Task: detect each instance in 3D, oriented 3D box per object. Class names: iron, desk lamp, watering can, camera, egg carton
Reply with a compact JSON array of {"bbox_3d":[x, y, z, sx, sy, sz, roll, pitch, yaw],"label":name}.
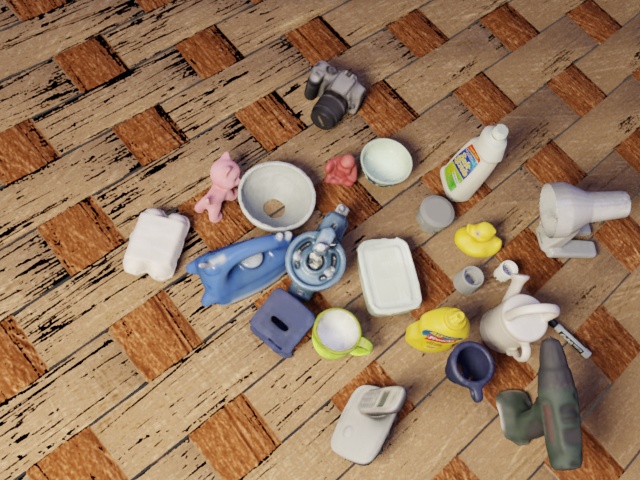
[{"bbox_3d":[-0.133,0.031,1.146,0.259,0.141,0.118,-24,73,-19],"label":"iron"},{"bbox_3d":[0.563,-0.047,1.268,0.203,0.213,0.118,1,67,-10],"label":"desk lamp"},{"bbox_3d":[0.407,0.154,1.164,0.101,0.194,0.173,-16,71,-16],"label":"watering can"},{"bbox_3d":[0.023,-0.340,1.354,0.143,0.100,0.137,31,65,4],"label":"camera"},{"bbox_3d":[-0.330,0.008,1.158,0.107,0.069,0.150,14,66,-4],"label":"egg carton"}]

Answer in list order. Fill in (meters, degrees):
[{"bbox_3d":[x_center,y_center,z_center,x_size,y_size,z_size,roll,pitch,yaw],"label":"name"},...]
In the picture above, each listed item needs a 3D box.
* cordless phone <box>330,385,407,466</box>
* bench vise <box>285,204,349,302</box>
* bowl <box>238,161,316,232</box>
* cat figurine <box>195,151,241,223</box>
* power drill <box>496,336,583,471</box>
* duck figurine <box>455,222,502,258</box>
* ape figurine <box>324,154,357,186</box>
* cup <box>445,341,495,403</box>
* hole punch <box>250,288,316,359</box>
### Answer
[{"bbox_3d":[0.095,0.330,1.037,0.094,0.185,0.148,27,65,2],"label":"cordless phone"},{"bbox_3d":[-0.001,0.002,1.139,0.121,0.219,0.207,11,66,-6],"label":"bench vise"},{"bbox_3d":[-0.095,-0.082,1.237,0.167,0.074,0.167,4,67,-9],"label":"bowl"},{"bbox_3d":[-0.210,-0.117,1.207,0.067,0.117,0.128,28,65,3],"label":"cat figurine"},{"bbox_3d":[0.417,0.317,1.089,0.076,0.208,0.229,-3,68,-11],"label":"power drill"},{"bbox_3d":[0.364,-0.008,1.285,0.104,0.086,0.077,17,65,-3],"label":"duck figurine"},{"bbox_3d":[0.054,-0.163,1.289,0.076,0.092,0.077,-39,79,-22],"label":"ape figurine"},{"bbox_3d":[0.293,0.270,1.148,0.092,0.095,0.117,-4,68,-12],"label":"cup"},{"bbox_3d":[-0.074,0.165,1.127,0.108,0.091,0.101,38,66,7],"label":"hole punch"}]
